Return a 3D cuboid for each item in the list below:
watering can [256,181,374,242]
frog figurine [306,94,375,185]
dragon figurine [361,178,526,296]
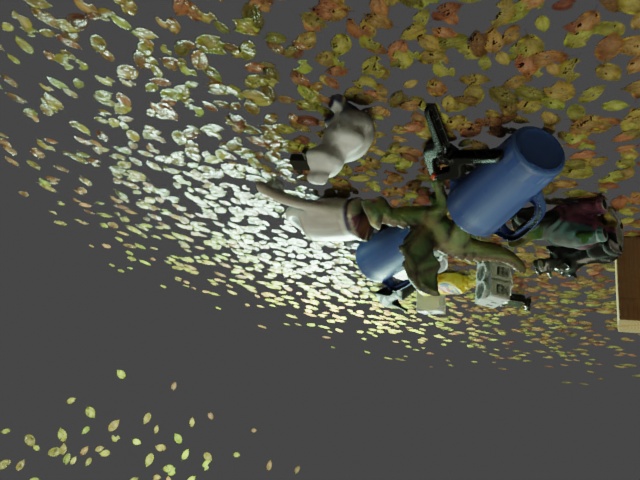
[{"bbox_3d":[0.004,-0.066,1.308,0.224,0.106,0.343,-1,159,27],"label":"watering can"},{"bbox_3d":[0.040,-0.176,0.988,0.122,0.162,0.135,21,154,-20],"label":"frog figurine"},{"bbox_3d":[0.270,0.018,1.149,0.410,0.246,0.120,39,156,-2],"label":"dragon figurine"}]
